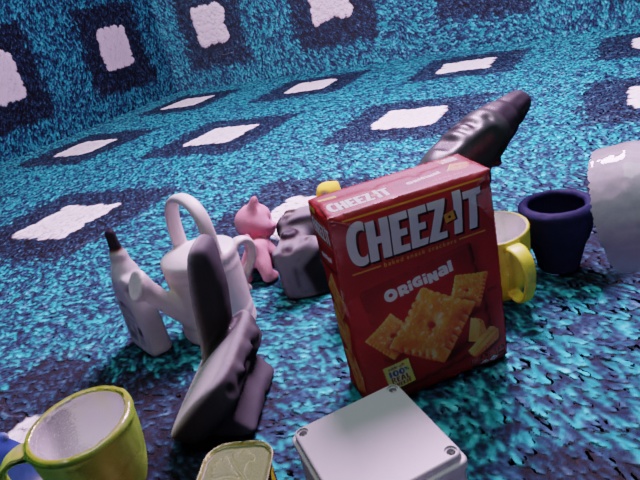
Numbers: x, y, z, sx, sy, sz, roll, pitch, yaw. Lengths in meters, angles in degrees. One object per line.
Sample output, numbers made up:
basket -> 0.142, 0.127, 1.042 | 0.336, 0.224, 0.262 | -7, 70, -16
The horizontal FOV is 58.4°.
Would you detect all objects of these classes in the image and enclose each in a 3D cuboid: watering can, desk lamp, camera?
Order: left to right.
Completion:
watering can -> -0.158, 0.035, 0.739 | 0.100, 0.194, 0.173 | 0, 27, 28
camera -> 0.008, 0.003, 0.840 | 0.136, 0.101, 0.143 | -9, 24, 9
desk lamp -> 0.351, 0.011, 0.509 | 0.202, 0.214, 0.118 | 6, 30, 36

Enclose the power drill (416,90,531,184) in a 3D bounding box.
power drill -> 0.214, -0.070, 0.764 | 0.230, 0.209, 0.075 | -30, 29, -33

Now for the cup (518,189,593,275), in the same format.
cup -> 0.312, -0.009, 0.721 | 0.117, 0.095, 0.091 | -13, 24, 1

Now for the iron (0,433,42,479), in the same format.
iron -> -0.392, 0.218, 0.520 | 0.259, 0.142, 0.118 | -21, 25, -17

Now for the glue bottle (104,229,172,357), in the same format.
glue bottle -> -0.243, 0.065, 0.741 | 0.037, 0.173, 0.077 | -29, 29, -32

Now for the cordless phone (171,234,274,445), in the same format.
cordless phone -> -0.118, 0.099, 0.589 | 0.094, 0.185, 0.147 | -10, 24, 7

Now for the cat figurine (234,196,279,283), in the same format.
cat figurine -> -0.102, -0.008, 0.899 | 0.067, 0.118, 0.128 | -10, 24, 7

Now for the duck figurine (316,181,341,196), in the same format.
duck figurine -> 0.025, -0.062, 0.992 | 0.105, 0.086, 0.077 | -24, 26, -23
